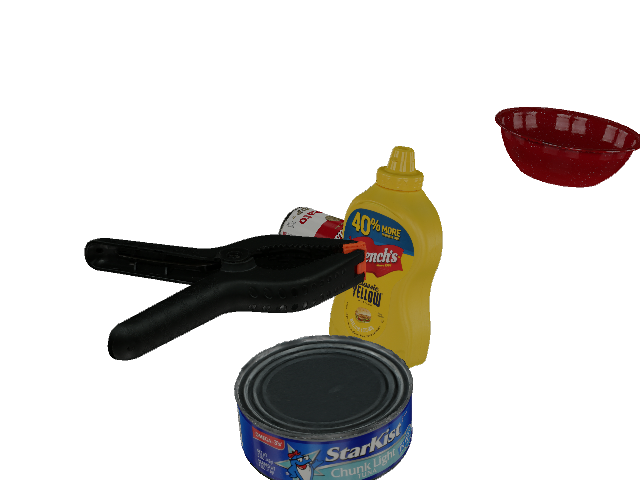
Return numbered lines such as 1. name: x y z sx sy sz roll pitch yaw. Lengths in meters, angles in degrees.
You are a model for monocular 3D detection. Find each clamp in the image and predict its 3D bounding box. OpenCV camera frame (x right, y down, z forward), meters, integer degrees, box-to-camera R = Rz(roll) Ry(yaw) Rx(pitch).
1. clamp: -0.070 0.024 0.783 0.209 0.036 0.165 -11 27 -21

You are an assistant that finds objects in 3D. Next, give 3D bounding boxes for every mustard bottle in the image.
1. mustard bottle: 0.061 0.012 0.944 0.096 0.192 0.058 22 22 40

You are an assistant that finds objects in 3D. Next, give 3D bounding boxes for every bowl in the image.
1. bowl: 0.268 -0.100 1.175 0.162 0.055 0.162 6 23 -3

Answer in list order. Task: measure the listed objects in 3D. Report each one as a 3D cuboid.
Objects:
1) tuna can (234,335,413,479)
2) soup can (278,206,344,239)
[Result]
1. tuna can: 0.002 0.082 0.517 0.086 0.034 0.086 -3 26 1
2. soup can: 0.010 0.007 1.212 0.102 0.068 0.068 21 13 36
